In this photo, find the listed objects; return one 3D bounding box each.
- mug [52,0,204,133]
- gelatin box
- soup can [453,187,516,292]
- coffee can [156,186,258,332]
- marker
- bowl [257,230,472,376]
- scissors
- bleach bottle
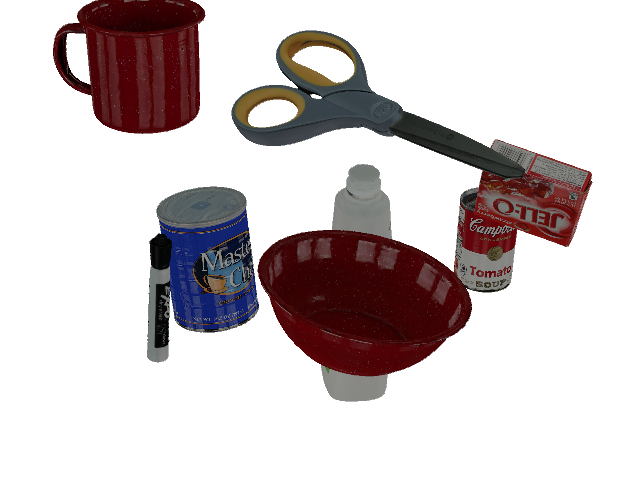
[{"bbox_3d":[-0.144,-0.133,0.801,0.117,0.081,0.093,5,30,5],"label":"mug"},{"bbox_3d":[0.180,-0.039,0.912,0.089,0.030,0.073,22,-35,15],"label":"gelatin box"},{"bbox_3d":[0.188,-0.001,1.210,0.068,0.102,0.068,1,28,-1],"label":"soup can"},{"bbox_3d":[-0.130,0.021,1.241,0.103,0.140,0.103,-4,25,2],"label":"coffee can"},{"bbox_3d":[-0.138,0.050,0.916,0.020,0.121,0.020,5,27,-3],"label":"marker"},{"bbox_3d":[0.029,0.054,0.803,0.162,0.055,0.162,8,28,-5],"label":"bowl"},{"bbox_3d":[0.018,-0.062,0.605,0.096,0.016,0.202,-36,46,-6],"label":"scissors"},{"bbox_3d":[0.036,0.035,1.025,0.068,0.251,0.102,-2,37,-4],"label":"bleach bottle"}]
